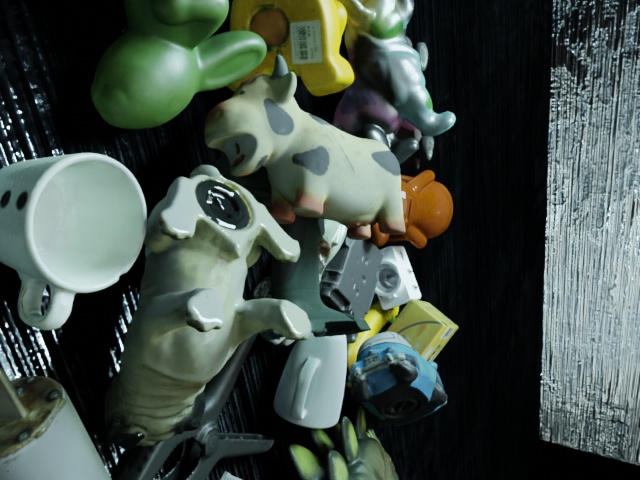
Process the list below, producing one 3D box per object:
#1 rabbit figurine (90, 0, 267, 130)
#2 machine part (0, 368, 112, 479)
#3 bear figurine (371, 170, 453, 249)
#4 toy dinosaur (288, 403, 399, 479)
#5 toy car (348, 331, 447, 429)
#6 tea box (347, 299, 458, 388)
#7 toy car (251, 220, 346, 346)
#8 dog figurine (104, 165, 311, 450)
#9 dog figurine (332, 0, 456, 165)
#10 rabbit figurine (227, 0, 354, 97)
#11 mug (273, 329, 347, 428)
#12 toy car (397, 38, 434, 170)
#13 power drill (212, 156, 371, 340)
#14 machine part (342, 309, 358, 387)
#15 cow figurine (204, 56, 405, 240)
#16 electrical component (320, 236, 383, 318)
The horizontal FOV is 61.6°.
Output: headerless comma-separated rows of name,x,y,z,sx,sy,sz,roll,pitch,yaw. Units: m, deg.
rabbit figurine,-0.121,-0.167,0.407,0.159,0.121,0.170,-11,123,-65
machine part,-0.182,0.181,0.367,0.079,0.079,0.242,-45,133,-47
bear figurine,0.109,-0.046,0.795,0.196,0.132,0.120,-3,98,-46
toy dinosaur,0.033,0.321,0.660,0.198,0.105,0.471,65,10,0
toy car,0.095,0.178,0.722,0.161,0.109,0.103,48,19,-40
tea box,0.128,0.178,0.828,0.169,0.068,0.098,-53,152,7
toy car,-0.019,0.027,0.634,0.073,0.056,0.202,55,49,-48
dog figurine,-0.117,0.055,0.428,0.121,0.190,0.172,25,40,-34
dog figurine,0.056,-0.206,0.672,0.219,0.191,0.108,52,5,-20
rabbit figurine,-0.028,-0.225,0.551,0.173,0.122,0.162,-44,123,-66
mug,-0.010,0.156,0.630,0.109,0.081,0.107,3,100,-72
toy car,0.121,-0.201,0.798,0.053,0.089,0.201,-53,139,-48
power drill,-0.001,-0.002,0.560,0.232,0.086,0.207,2,81,-41
machine part,0.014,0.146,0.705,0.039,0.084,0.138,-107,-169,-54
cow figurine,-0.009,-0.077,0.480,0.195,0.085,0.127,13,73,-33
electrical component,0.035,0.049,0.731,0.134,0.058,0.115,47,58,-51
